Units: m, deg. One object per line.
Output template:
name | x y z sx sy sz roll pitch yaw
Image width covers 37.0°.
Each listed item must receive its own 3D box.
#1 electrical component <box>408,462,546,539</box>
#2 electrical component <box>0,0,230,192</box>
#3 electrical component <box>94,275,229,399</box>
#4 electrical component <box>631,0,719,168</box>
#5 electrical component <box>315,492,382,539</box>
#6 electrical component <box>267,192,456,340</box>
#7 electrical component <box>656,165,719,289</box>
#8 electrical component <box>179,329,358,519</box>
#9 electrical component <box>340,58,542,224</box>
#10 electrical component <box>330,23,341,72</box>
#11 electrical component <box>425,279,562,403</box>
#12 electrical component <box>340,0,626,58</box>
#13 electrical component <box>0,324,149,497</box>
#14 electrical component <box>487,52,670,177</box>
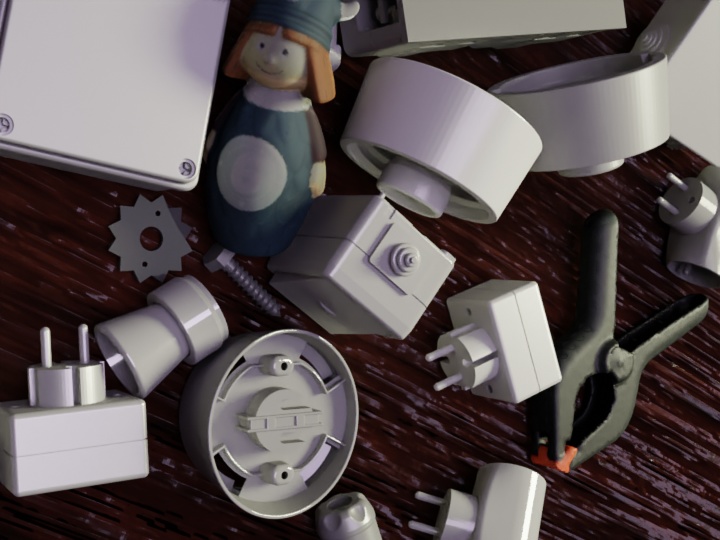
electrical component | 0.069 0.156 0.654 0.079 0.044 0.077 17 59 -2
electrical component | -0.129 -0.102 0.532 0.109 0.056 0.108 12 85 -29
electrical component | -0.102 0.034 0.557 0.055 0.045 0.045 -34 107 -25
electrical component | 0.227 -0.131 0.721 0.100 0.048 0.099 26 105 -28
electrical component | -0.003 0.162 0.623 0.035 0.035 0.061 -24 104 -27
electrical component | 0.000 0.000 0.585 0.062 0.096 0.061 41 75 -24
electrical component | 0.236 -0.039 0.748 0.079 0.043 0.077 31 76 -27
electrical component | -0.047 0.080 0.578 0.099 0.064 0.099 -1 92 -30
electrical component | 0.040 -0.064 0.603 0.108 0.108 0.060 30 83 -27
electrical component | -0.033 -0.139 0.594 0.048 0.048 0.062 8 79 -29
electrical component | 0.073 0.049 0.656 0.077 0.047 0.065 -22 102 -27
electrical component | 0.068 -0.184 0.625 0.186 0.060 0.105 -13 97 -39
electrical component | -0.145 0.066 0.533 0.066 0.047 0.076 -4 93 -29
electrical component | 0.136 -0.091 0.657 0.108 0.108 0.060 -22 108 -27
